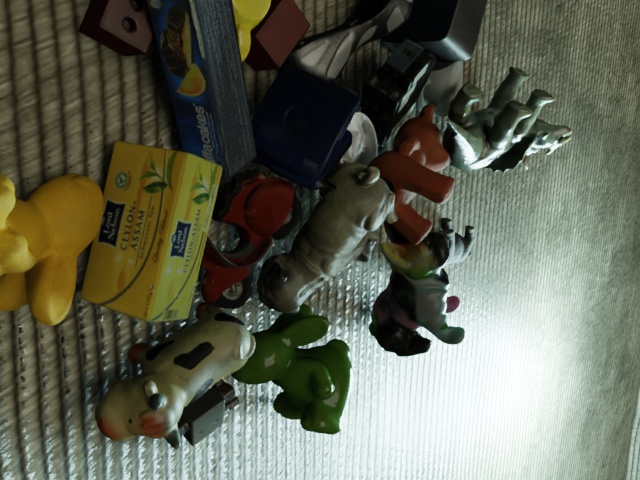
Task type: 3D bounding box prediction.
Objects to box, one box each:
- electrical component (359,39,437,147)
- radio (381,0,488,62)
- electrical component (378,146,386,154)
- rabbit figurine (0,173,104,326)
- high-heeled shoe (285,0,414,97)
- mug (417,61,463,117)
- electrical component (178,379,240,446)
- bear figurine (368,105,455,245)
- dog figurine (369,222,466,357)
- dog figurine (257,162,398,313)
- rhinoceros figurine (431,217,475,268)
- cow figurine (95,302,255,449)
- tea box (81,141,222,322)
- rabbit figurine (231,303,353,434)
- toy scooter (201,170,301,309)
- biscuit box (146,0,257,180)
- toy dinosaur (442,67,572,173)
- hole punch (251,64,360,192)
[{"bbox_3d":[0.111,-0.221,0.782,0.115,0.058,0.134,-52,169,-27],"label":"electrical component"},{"bbox_3d":[0.183,-0.386,0.806,0.073,0.131,0.229,20,85,-46],"label":"radio"},{"bbox_3d":[0.089,-0.117,0.853,0.063,0.021,0.093,-55,130,-21],"label":"electrical component"},{"bbox_3d":[-0.263,-0.003,0.475,0.173,0.122,0.162,-32,125,-57],"label":"rabbit figurine"},{"bbox_3d":[0.038,-0.305,0.718,0.145,0.086,0.248,21,87,-43],"label":"high-heeled shoe"},{"bbox_3d":[0.194,-0.250,0.885,0.109,0.081,0.107,-60,144,-26],"label":"mug"},{"bbox_3d":[-0.152,0.212,0.682,0.102,0.045,0.078,-35,150,-31],"label":"electrical component"},{"bbox_3d":[0.147,-0.105,0.788,0.196,0.132,0.120,-42,162,-45],"label":"bear figurine"},{"bbox_3d":[0.131,0.070,0.847,0.219,0.192,0.108,54,30,-26],"label":"dog figurine"},{"bbox_3d":[0.001,0.001,0.695,0.190,0.121,0.172,-47,158,-28],"label":"dog figurine"},{"bbox_3d":[0.206,0.022,0.972,0.190,0.073,0.112,-17,122,-44],"label":"rhinoceros figurine"},{"bbox_3d":[-0.156,0.153,0.602,0.195,0.127,0.085,-32,117,-38],"label":"cow figurine"},{"bbox_3d":[-0.174,-0.009,0.557,0.068,0.098,0.169,11,91,-66],"label":"tea box"},{"bbox_3d":[-0.037,0.170,0.733,0.170,0.121,0.159,29,85,-29],"label":"rabbit figurine"},{"bbox_3d":[-0.108,-0.017,0.649,0.135,0.075,0.184,40,72,-35],"label":"toy scooter"},{"bbox_3d":[-0.120,-0.163,0.570,0.063,0.059,0.202,-51,146,-43],"label":"biscuit box"},{"bbox_3d":[0.289,-0.180,0.935,0.405,0.131,0.192,-21,143,-37],"label":"toy dinosaur"},{"bbox_3d":[-0.021,-0.136,0.653,0.116,0.142,0.092,-58,172,-28],"label":"hole punch"}]
